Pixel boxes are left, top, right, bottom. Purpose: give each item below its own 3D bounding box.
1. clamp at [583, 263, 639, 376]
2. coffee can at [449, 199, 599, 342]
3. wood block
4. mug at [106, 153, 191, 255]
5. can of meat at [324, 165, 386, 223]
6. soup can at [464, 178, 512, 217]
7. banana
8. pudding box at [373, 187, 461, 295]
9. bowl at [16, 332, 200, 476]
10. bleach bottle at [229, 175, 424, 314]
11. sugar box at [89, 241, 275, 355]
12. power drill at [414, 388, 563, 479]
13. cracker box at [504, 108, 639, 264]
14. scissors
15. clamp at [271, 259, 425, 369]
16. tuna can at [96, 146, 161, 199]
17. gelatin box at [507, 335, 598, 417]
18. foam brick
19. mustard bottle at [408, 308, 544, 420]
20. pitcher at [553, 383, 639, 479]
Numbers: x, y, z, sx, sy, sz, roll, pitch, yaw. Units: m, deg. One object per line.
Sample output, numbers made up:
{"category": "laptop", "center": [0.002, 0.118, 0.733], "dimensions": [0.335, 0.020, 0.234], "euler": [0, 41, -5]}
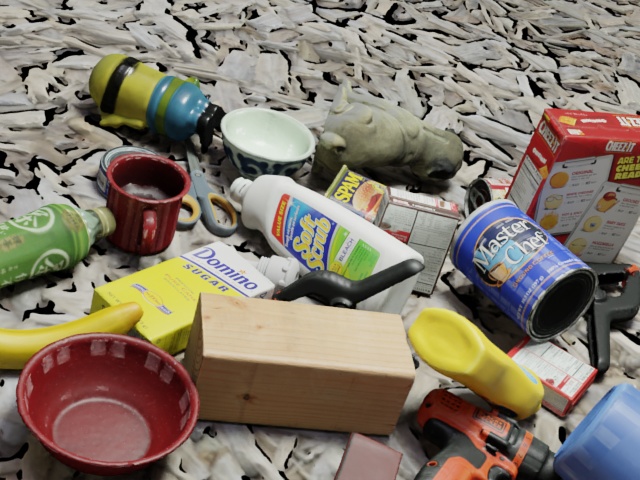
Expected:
{"category": "clamp", "center": [0.332, 0.083, 1.292], "dimensions": [0.209, 0.036, 0.165], "euler": [-17, 48, -35]}
{"category": "coffee can", "center": [0.230, 0.033, 1.215], "dimensions": [0.102, 0.103, 0.140], "euler": [-11, 41, -34]}
{"category": "wood block", "center": [-0.022, 0.123, 1.043], "dimensions": [0.206, 0.091, 0.090], "euler": [8, 37, -14]}
{"category": "mug", "center": [-0.195, -0.031, 1.184], "dimensions": [0.093, 0.082, 0.117], "euler": [3, 38, -19]}
{"category": "can of meat", "center": [0.048, -0.037, 1.318], "dimensions": [0.084, 0.057, 0.102], "euler": [24, 36, 6]}
{"category": "soup can", "center": [0.251, -0.047, 1.405], "dimensions": [0.102, 0.069, 0.068], "euler": [0, 39, -23]}
{"category": "banana", "center": [-0.267, 0.089, 1.003], "dimensions": [0.197, 0.070, 0.037], "euler": [3, 26, -18]}
{"category": "pudding box", "center": [0.104, 0.003, 1.238], "dimensions": [0.090, 0.114, 0.039], "euler": [13, 31, -7]}
{"category": "bowl", "center": [-0.192, 0.157, 0.956], "dimensions": [0.162, 0.055, 0.162], "euler": [11, 36, -8]}
{"category": "bleach bottle", "center": [-0.008, 0.002, 1.222], "dimensions": [0.251, 0.102, 0.068], "euler": [31, 10, 28]}
{"category": "sugar box", "center": [-0.141, 0.062, 1.113], "dimensions": [0.093, 0.048, 0.175], "euler": [38, 41, 26]}
{"category": "power drill", "center": [0.154, 0.236, 0.997], "dimensions": [0.184, 0.057, 0.187], "euler": [27, 35, 11]}
{"category": "cracker box", "center": [0.317, -0.055, 1.317], "dimensions": [0.164, 0.214, 0.072], "euler": [1, 39, -21]}
{"category": "scissors", "center": [-0.165, -0.070, 1.305], "dimensions": [0.096, 0.016, 0.202], "euler": [-6, 42, -32]}
{"category": "clamp", "center": [0.032, 0.064, 1.125], "dimensions": [0.171, 0.120, 0.039], "euler": [14, 10, 11]}
{"category": "tuna can", "center": [-0.222, -0.076, 1.275], "dimensions": [0.086, 0.034, 0.086], "euler": [11, 36, -9]}
{"category": "gelatin box", "center": [0.250, 0.147, 1.177], "dimensions": [0.089, 0.030, 0.073], "euler": [32, 37, 21]}
{"category": "foam brick", "center": [0.037, 0.225, 0.964], "dimensions": [0.051, 0.053, 0.078], "euler": [21, 37, 5]}
{"category": "mustard bottle", "center": [0.173, 0.136, 1.076], "dimensions": [0.191, 0.058, 0.096], "euler": [36, -3, -43]}
{"category": "pitcher", "center": [0.340, 0.242, 0.972], "dimensions": [0.243, 0.149, 0.145], "euler": [40, 75, 14]}
